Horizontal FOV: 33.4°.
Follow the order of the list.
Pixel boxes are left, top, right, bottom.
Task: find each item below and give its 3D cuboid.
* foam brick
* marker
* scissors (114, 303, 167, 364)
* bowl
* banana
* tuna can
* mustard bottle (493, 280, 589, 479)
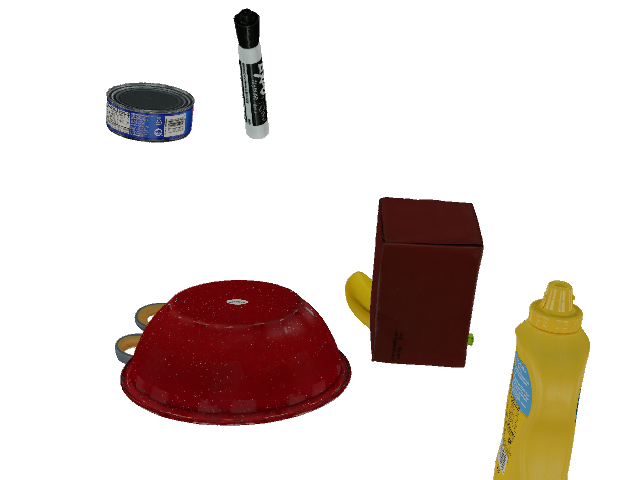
[{"bbox_3d":[0.055,0.022,0.574,0.053,0.078,0.051,4,31,0],"label":"foam brick"},{"bbox_3d":[-0.053,-0.127,0.821,0.020,0.020,0.121,0,-40,2],"label":"marker"},{"bbox_3d":[-0.088,0.085,0.988,0.201,0.016,0.096,-3,33,-11],"label":"scissors"},{"bbox_3d":[-0.058,0.068,0.739,0.162,0.055,0.162,0,17,0],"label":"bowl"},{"bbox_3d":[0.074,0.079,1.148,0.069,0.037,0.198,4,18,-38],"label":"banana"},{"bbox_3d":[-0.168,-0.126,1.051,0.086,0.034,0.086,6,25,-3],"label":"tuna can"},{"bbox_3d":[0.179,0.123,0.858,0.058,0.192,0.096,4,21,2],"label":"mustard bottle"}]
